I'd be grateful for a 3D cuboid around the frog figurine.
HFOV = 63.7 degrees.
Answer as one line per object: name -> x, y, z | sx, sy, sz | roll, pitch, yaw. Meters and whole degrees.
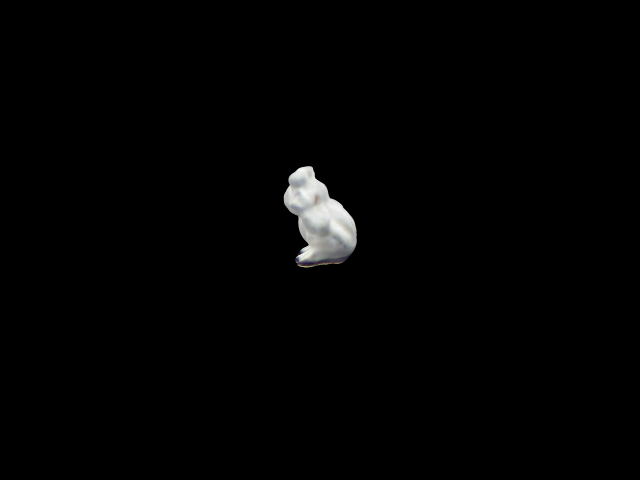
frog figurine -> 0.003, -0.043, 0.850 | 0.123, 0.158, 0.139 | 4, 13, 20
